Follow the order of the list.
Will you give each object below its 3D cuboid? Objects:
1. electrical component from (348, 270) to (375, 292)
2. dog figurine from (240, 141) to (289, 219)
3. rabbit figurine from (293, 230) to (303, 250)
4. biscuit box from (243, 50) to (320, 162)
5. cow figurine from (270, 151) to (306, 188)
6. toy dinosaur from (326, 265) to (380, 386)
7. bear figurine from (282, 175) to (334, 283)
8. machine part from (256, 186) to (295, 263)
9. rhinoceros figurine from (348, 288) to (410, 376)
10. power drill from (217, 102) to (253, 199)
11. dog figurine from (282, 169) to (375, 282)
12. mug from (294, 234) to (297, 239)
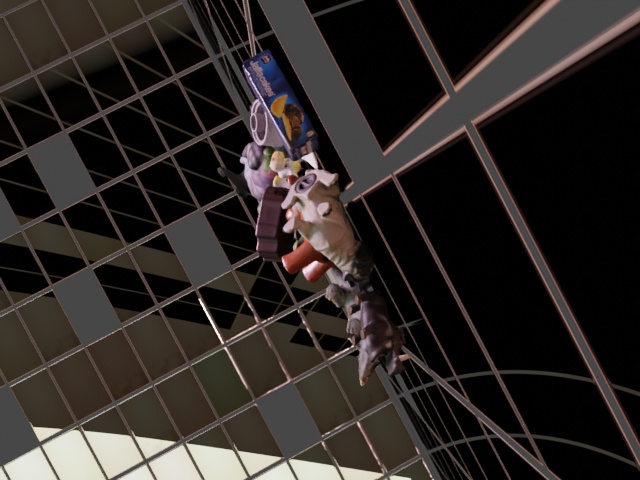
[{"bbox_3d":[0.071,0.045,1.191,0.134,0.058,0.114,61,178,26],"label":"electrical component"},{"bbox_3d":[-0.123,-0.127,1.353,0.191,0.108,0.219,144,113,-70],"label":"dog figurine"},{"bbox_3d":[-0.003,-0.004,1.269,0.170,0.121,0.159,-67,-7,-62],"label":"rabbit figurine"},{"bbox_3d":[-0.072,-0.248,0.989,0.202,0.059,0.062,61,177,13],"label":"biscuit box"},{"bbox_3d":[-0.054,-0.143,1.248,0.167,0.098,0.068,58,-136,-62],"label":"cow figurine"},{"bbox_3d":[0.091,0.167,1.422,0.192,0.131,0.405,77,171,-74],"label":"toy dinosaur"},{"bbox_3d":[-0.033,-0.029,1.126,0.120,0.132,0.196,28,-153,-57],"label":"bear figurine"},{"bbox_3d":[-0.096,-0.033,1.225,0.179,0.056,0.179,7,-90,-81],"label":"machine part"},{"bbox_3d":[0.127,0.197,1.149,0.073,0.112,0.190,118,144,-51],"label":"rhinoceros figurine"},{"bbox_3d":[-0.178,-0.229,1.466,0.232,0.207,0.086,51,180,-13],"label":"power drill"},{"bbox_3d":[0.030,-0.029,1.022,0.190,0.121,0.172,44,-137,-37],"label":"dog figurine"},{"bbox_3d":[-0.008,-0.015,1.451,0.110,0.107,0.080,56,176,23],"label":"mug"}]
